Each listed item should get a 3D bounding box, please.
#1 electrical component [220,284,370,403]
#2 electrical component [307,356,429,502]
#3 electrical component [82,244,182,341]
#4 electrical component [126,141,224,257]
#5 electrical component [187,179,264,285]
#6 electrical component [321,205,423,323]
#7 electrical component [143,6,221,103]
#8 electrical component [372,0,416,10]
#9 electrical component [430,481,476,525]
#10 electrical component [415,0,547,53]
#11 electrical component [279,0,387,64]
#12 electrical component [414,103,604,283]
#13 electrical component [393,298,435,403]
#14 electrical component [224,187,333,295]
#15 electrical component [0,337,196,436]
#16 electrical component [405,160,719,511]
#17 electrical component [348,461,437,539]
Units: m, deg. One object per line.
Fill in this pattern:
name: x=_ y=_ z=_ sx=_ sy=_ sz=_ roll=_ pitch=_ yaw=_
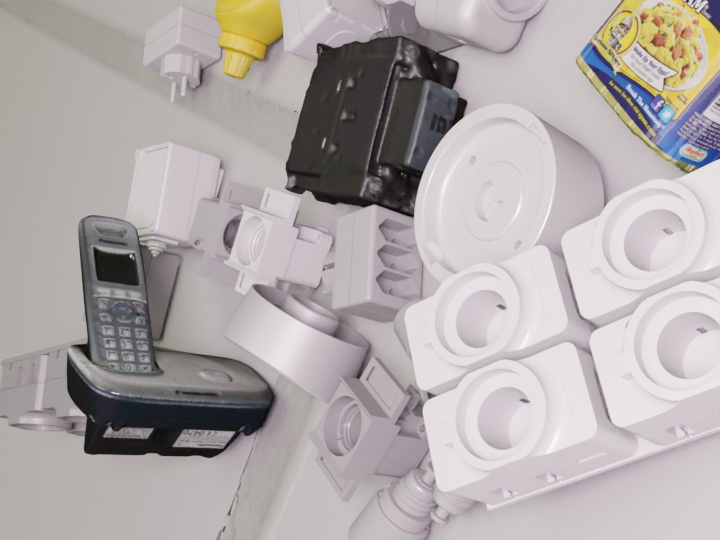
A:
electrical component: x=-0.044 y=0.053 z=0.729 sx=0.099 sy=0.099 sz=0.064 roll=35 pitch=99 yaw=51
electrical component: x=0.010 y=0.100 z=0.668 sx=0.081 sy=0.064 sz=0.042 roll=-61 pitch=38 yaw=17
electrical component: x=-0.212 y=0.023 z=0.974 sx=0.062 sy=0.061 sz=0.096 roll=12 pitch=87 yaw=52
electrical component: x=-0.163 y=-0.057 z=0.940 sx=0.062 sy=0.061 sz=0.096 roll=-4 pitch=75 yaw=51
electrical component: x=-0.108 y=-0.031 z=0.879 sx=0.064 sy=0.042 sz=0.081 roll=18 pitch=91 yaw=56
electrical component: x=0.000 y=0.000 z=0.728 sx=0.077 sy=0.047 sz=0.065 roll=-15 pitch=65 yaw=47
electrical component: x=-0.167 y=-0.194 z=1.003 sx=0.066 sy=0.047 sz=0.076 roll=-16 pitch=66 yaw=48
electrical component: x=0.024 y=-0.211 z=0.777 sx=0.043 sy=0.043 sz=0.062 roll=-65 pitch=20 yaw=12
electrical component: x=0.064 y=0.112 z=0.615 sx=0.078 sy=0.040 sz=0.040 roll=-61 pitch=40 yaw=18
electrical component: x=0.084 y=-0.190 z=0.684 sx=0.059 sy=0.054 sz=0.095 roll=30 pitch=102 yaw=51
electrical component: x=-0.024 y=-0.204 z=0.817 sx=0.061 sy=0.062 sz=0.096 roll=-36 pitch=52 yaw=39
electrical component: x=0.090 y=-0.035 z=0.618 sx=0.108 sy=0.060 sz=0.108 roll=-21 pitch=62 yaw=46
electrical component: x=0.046 y=0.048 z=0.661 sx=0.044 sy=0.044 sz=0.065 roll=-55 pitch=37 yaw=23
electrical component: x=-0.058 y=-0.016 z=0.793 sx=0.042 sy=0.064 sz=0.081 roll=23 pitch=96 yaw=51
electrical component: x=-0.225 y=0.106 z=0.926 sx=0.186 sy=0.105 sz=0.060 roll=-15 pitch=67 yaw=48
electrical component: x=0.117 y=0.035 z=0.527 sx=0.186 sy=0.060 sz=0.105 roll=-27 pitch=57 yaw=28
electrical component: x=0.025 y=0.147 z=0.652 sx=0.078 sy=0.040 sz=0.040 roll=-56 pitch=41 yaw=23
